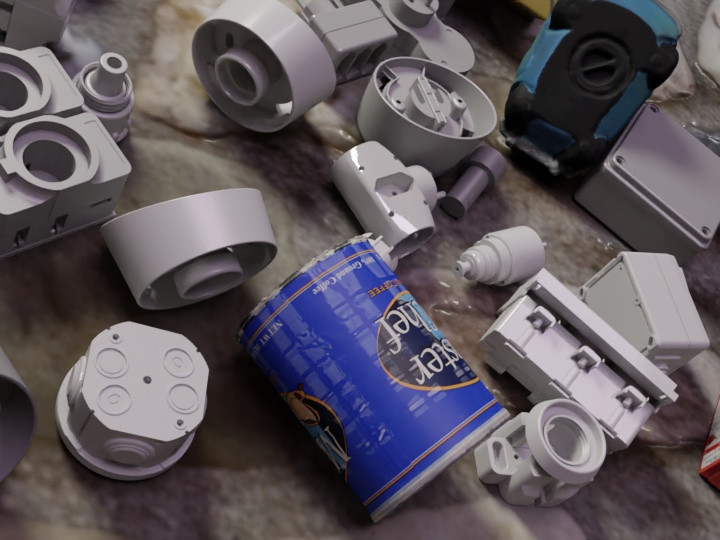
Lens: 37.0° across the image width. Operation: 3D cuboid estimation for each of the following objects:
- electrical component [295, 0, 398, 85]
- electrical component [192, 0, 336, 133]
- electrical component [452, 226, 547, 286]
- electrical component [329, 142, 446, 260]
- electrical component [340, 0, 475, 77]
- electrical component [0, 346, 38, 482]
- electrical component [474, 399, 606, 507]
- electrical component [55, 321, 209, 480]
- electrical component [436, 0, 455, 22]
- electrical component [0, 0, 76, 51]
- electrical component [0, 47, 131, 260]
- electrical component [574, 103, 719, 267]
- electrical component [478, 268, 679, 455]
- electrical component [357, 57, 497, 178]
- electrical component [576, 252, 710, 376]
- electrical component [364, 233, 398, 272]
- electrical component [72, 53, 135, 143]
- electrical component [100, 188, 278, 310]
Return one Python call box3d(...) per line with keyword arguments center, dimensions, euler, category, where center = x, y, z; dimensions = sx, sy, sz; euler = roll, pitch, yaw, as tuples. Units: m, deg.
box3d(center=(-0.023, -0.190, 0.844), dimensions=(0.066, 0.047, 0.076), euler=(-26, 74, -39), category="electrical component")
box3d(center=(-0.068, -0.148, 0.760), dimensions=(0.099, 0.099, 0.064), euler=(41, 55, 2), category="electrical component")
box3d(center=(0.101, -0.008, 0.792), dimensions=(0.078, 0.040, 0.040), euler=(-13, 66, -35), category="electrical component")
box3d(center=(0.029, -0.054, 0.782), dimensions=(0.079, 0.043, 0.077), euler=(-20, 70, -37), category="electrical component")
box3d(center=(0.040, -0.210, 0.875), dimensions=(0.138, 0.073, 0.052), euler=(45, 49, 5), category="electrical component")
box3d(center=(-0.213, 0.072, 0.527), dimensions=(0.099, 0.099, 0.064), euler=(-16, 61, -36), category="electrical component")
box3d(center=(0.124, 0.120, 0.706), dimensions=(0.078, 0.057, 0.058), euler=(9, 55, -24), category="electrical component")
box3d(center=(-0.126, 0.072, 0.603), dimensions=(0.080, 0.051, 0.080), euler=(15, 53, -20), category="electrical component")
box3d(center=(0.056, -0.240, 0.923), dimensions=(0.055, 0.047, 0.055), euler=(15, 53, -20), category="electrical component")
box3d(center=(-0.216, -0.183, 0.703), dimensions=(0.056, 0.089, 0.050), euler=(21, 51, -16), category="electrical component")
box3d(center=(-0.241, -0.058, 0.623), dimensions=(0.186, 0.060, 0.105), euler=(-26, 74, -39), category="electrical component")
box3d(center=(0.252, -0.070, 0.909), dimensions=(0.109, 0.056, 0.108), euler=(40, 48, 1), category="electrical component")
box3d(center=(0.148, 0.066, 0.747), dimensions=(0.121, 0.078, 0.063), euler=(42, 67, 2), category="electrical component")
box3d(center=(0.049, -0.121, 0.825), dimensions=(0.099, 0.064, 0.099), euler=(15, 53, -20), category="electrical component")
box3d(center=(0.217, 0.041, 0.809), dimensions=(0.061, 0.061, 0.096), euler=(2, 58, -28), category="electrical component")
box3d(center=(0.000, 0.000, 0.732), dimensions=(0.040, 0.040, 0.046), euler=(43, 42, 3), category="electrical component")
box3d(center=(-0.168, -0.115, 0.701), dimensions=(0.048, 0.062, 0.048), euler=(15, 53, -20), category="electrical component")
box3d(center=(-0.102, -0.018, 0.652), dimensions=(0.099, 0.099, 0.064), euler=(-14, 73, -35), category="electrical component")
